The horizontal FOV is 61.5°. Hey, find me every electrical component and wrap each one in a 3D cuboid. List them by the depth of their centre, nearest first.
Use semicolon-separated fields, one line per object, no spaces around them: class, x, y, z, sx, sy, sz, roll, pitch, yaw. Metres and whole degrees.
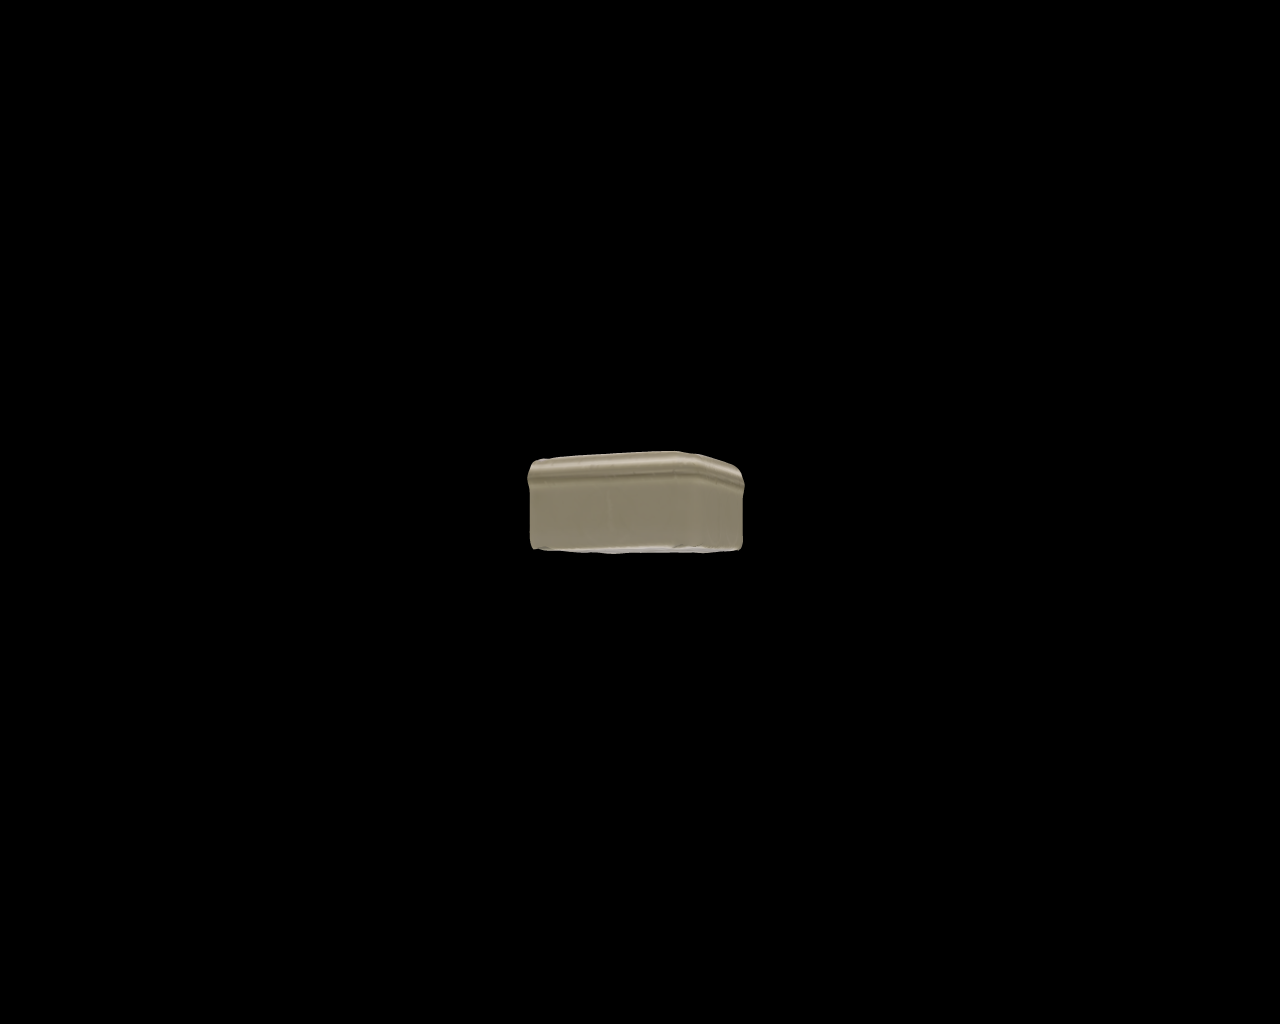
electrical component;0.001;-0.003;0.650;0.109;0.056;0.109;-1;-3;20
